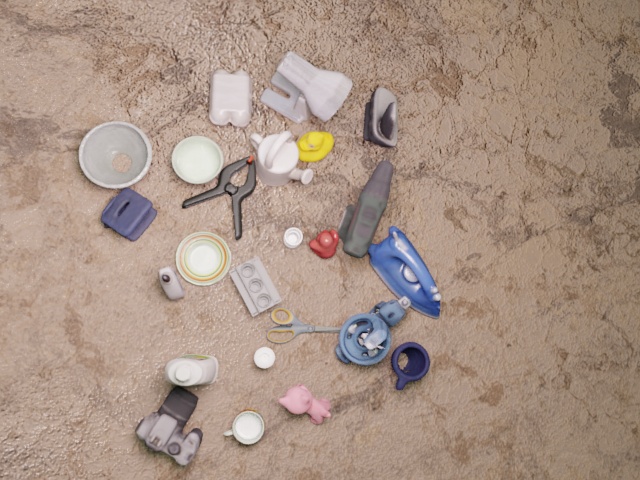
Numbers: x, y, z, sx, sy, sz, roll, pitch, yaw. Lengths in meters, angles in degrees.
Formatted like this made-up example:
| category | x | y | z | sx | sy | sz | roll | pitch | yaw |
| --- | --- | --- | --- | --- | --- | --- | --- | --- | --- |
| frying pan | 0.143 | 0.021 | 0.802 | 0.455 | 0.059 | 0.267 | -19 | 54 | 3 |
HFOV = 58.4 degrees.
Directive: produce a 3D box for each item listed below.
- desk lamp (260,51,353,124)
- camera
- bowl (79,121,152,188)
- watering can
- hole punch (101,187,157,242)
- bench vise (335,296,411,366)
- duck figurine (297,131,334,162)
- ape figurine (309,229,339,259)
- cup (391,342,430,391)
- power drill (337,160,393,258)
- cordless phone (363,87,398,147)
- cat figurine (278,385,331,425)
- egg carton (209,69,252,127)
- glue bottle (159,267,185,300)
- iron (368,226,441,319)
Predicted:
| category | x | y | z | sx | sy | sz | roll | pitch | yaw |
| --- | --- | --- | --- | --- | --- | --- | --- | --- | --- |
| desk lamp | -0.037 | -0.366 | 1.402 | 0.203 | 0.213 | 0.118 | 29 | 77 | -2 |
| camera | -0.318 | 0.408 | 1.276 | 0.143 | 0.100 | 0.137 | 31 | 77 | -2 |
| bowl | -0.483 | -0.195 | 1.374 | 0.167 | 0.074 | 0.167 | 2 | 80 | -8 |
| watering can | -0.093 | -0.199 | 1.373 | 0.173 | 0.194 | 0.101 | 17 | 78 | -5 |
| hole punch | -0.453 | -0.062 | 1.346 | 0.101 | 0.091 | 0.109 | 34 | 77 | -1 |
| bench vise | 0.126 | 0.197 | 1.322 | 0.121 | 0.219 | 0.207 | 32 | 77 | -2 |
| duck figurine | -0.011 | -0.247 | 1.450 | 0.105 | 0.086 | 0.077 | -24 | 84 | -12 |
| ape figurine | 0.013 | 0.005 | 1.405 | 0.078 | 0.092 | 0.076 | -7 | 81 | -10 |
| cup | 0.203 | 0.305 | 1.378 | 0.092 | 0.095 | 0.118 | 26 | 77 | -3 |
| power drill | 0.105 | -0.062 | 1.372 | 0.075 | 0.208 | 0.230 | 19 | 78 | -4 |
| cordless phone | 0.172 | -0.326 | 1.442 | 0.094 | 0.185 | 0.147 | 2 | 79 | -8 |
| cat figurine | -0.031 | 0.377 | 1.317 | 0.128 | 0.117 | 0.067 | 29 | 77 | -2 |
| egg carton | -0.224 | -0.358 | 1.446 | 0.107 | 0.069 | 0.150 | 0 | 80 | -9 |
| glue bottle | -0.340 | 0.093 | 1.293 | 0.037 | 0.173 | 0.078 | -22 | 84 | -12 |
| iron | 0.232 | 0.084 | 1.399 | 0.119 | 0.141 | 0.258 | -37 | 87 | -13 |
